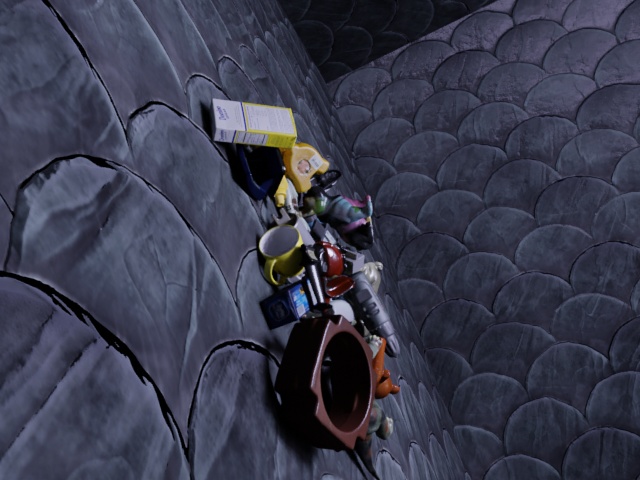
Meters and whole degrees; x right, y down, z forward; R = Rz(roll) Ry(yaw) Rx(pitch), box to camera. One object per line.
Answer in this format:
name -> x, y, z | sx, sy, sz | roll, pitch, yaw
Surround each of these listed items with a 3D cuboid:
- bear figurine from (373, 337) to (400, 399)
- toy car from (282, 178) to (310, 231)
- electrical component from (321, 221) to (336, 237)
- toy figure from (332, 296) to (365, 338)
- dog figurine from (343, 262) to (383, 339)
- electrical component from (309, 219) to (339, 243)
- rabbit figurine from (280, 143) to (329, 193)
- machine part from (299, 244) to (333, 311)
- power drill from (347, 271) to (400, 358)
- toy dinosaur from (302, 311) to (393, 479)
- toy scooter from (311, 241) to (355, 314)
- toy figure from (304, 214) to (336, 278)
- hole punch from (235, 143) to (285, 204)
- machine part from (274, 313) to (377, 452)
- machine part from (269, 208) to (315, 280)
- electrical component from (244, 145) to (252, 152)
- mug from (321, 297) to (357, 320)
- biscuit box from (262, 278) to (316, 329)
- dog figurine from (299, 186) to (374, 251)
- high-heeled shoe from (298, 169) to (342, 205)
bear figurine -> 0.128, 0.322, 1.333 | 0.195, 0.120, 0.132 | 42, 45, -60
toy car -> -0.071, -0.068, 1.364 | 0.201, 0.056, 0.073 | 68, 12, 8
electrical component -> 0.005, -0.027, 1.614 | 0.114, 0.058, 0.134 | 56, 16, -49
toy figure -> 0.074, 0.210, 1.403 | 0.155, 0.058, 0.064 | 53, 4, 39
dog figurine -> 0.136, 0.176, 1.562 | 0.121, 0.172, 0.190 | 9, 52, -63
electrical component -> -0.003, -0.004, 1.333 | 0.119, 0.048, 0.075 | 46, 52, -46
rabbit figurine -> -0.087, -0.215, 1.451 | 0.162, 0.122, 0.173 | 38, -3, -29
machine part -> -0.011, 0.075, 1.085 | 0.084, 0.039, 0.139 | 25, 49, -82
power drill -> 0.131, 0.188, 1.411 | 0.232, 0.086, 0.207 | 61, 6, -2
toy dinosaur -> 0.069, 0.327, 1.139 | 0.192, 0.131, 0.405 | 11, 61, -60
toy scooter -> 0.027, 0.080, 1.240 | 0.075, 0.135, 0.183 | 30, -55, 48
toy figure -> 0.001, 0.018, 1.435 | 0.082, 0.089, 0.180 | -27, 101, -38
hole punch -> -0.141, -0.157, 1.189 | 0.142, 0.092, 0.115 | 68, -27, 26
machine part -> 0.014, 0.250, 0.951 | 0.200, 0.087, 0.201 | 52, 42, -35
machine part -> -0.048, 0.020, 1.259 | 0.079, 0.079, 0.243 | -98, 162, -49
electrical component -> -0.187, -0.248, 1.273 | 0.093, 0.021, 0.063 | 56, 16, -39
mug -> 0.036, 0.173, 1.321 | 0.107, 0.081, 0.109 | 22, 63, -65
biscuit box -> -0.054, 0.123, 1.079 | 0.202, 0.063, 0.059 | -16, 84, -77
dog figurine -> 0.039, -0.059, 1.506 | 0.108, 0.219, 0.191 | -77, 164, -66
high-heeled shoe -> -0.014, -0.168, 1.576 | 0.249, 0.145, 0.086 | -35, 101, -79
